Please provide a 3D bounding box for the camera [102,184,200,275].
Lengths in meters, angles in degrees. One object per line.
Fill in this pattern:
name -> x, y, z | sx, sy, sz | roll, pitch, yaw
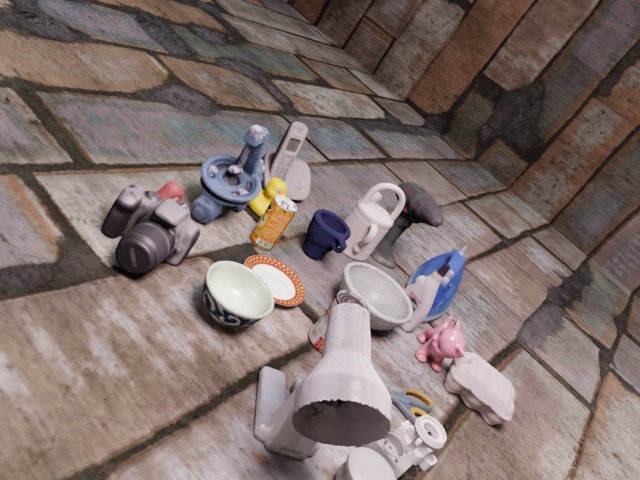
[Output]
camera -> -0.275, -0.017, 0.907 | 0.143, 0.100, 0.137 | 34, 26, -5

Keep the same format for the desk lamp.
desk lamp -> 0.001, 0.197, 0.758 | 0.118, 0.213, 0.203 | 26, 28, -20

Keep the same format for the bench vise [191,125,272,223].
bench vise -> -0.159, -0.149, 1.131 | 0.122, 0.219, 0.207 | 30, 27, -12

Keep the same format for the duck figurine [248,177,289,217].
duck figurine -> -0.110, -0.100, 1.260 | 0.104, 0.086, 0.078 | 43, 27, 14

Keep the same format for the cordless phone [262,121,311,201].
cordless phone -> -0.059, -0.187, 1.352 | 0.148, 0.185, 0.094 | 4, 40, -47

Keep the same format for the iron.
iron -> 0.287, 0.096, 1.352 | 0.118, 0.141, 0.259 | 39, 26, 6

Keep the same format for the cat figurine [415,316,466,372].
cat figurine -> 0.255, 0.203, 1.164 | 0.067, 0.117, 0.128 | 33, 26, -5

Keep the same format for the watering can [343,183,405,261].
watering can -> 0.120, -0.057, 1.345 | 0.101, 0.194, 0.172 | 18, 31, -33

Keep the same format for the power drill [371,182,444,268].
power drill -> 0.207, -0.037, 1.400 | 0.076, 0.208, 0.229 | 24, 28, -22

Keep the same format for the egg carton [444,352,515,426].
egg carton -> 0.322, 0.296, 1.148 | 0.150, 0.069, 0.107 | 39, 26, 5

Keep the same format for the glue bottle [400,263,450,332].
glue bottle -> 0.215, 0.112, 1.204 | 0.078, 0.173, 0.037 | 46, 28, 20

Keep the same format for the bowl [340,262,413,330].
bowl -> 0.100, 0.125, 1.155 | 0.168, 0.074, 0.167 | 28, 27, -16

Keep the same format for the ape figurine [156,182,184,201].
ape figurine -> -0.268, -0.060, 0.998 | 0.076, 0.092, 0.077 | 22, 29, -27

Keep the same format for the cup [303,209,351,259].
cup -> 0.011, 0.004, 1.224 | 0.092, 0.095, 0.117 | 13, 34, -38
